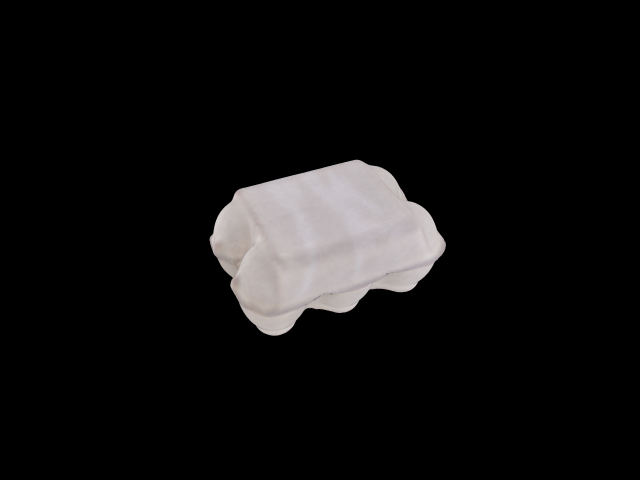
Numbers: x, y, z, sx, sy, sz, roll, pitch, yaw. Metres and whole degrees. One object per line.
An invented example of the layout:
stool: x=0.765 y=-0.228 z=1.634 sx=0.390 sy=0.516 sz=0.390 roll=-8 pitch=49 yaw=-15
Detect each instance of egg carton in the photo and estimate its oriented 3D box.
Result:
egg carton: x=0.004 y=0.001 z=0.400 sx=0.150 sy=0.069 sz=0.107 roll=-17 pitch=44 yaw=-19
